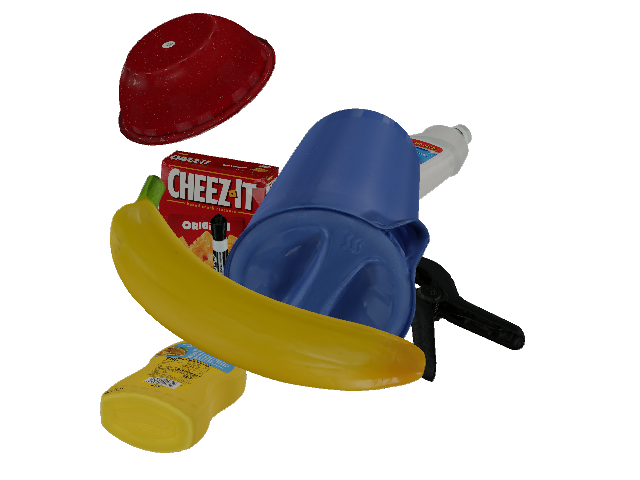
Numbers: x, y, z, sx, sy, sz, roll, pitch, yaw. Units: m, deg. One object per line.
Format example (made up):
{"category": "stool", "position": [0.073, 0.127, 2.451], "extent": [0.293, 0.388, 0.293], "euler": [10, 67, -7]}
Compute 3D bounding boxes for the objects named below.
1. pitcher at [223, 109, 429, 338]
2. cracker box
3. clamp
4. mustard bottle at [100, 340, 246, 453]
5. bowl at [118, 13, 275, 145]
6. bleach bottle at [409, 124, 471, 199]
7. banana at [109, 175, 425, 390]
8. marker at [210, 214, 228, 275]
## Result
{"category": "pitcher", "position": [0.006, -0.009, 0.827], "extent": [0.149, 0.145, 0.242], "euler": [12, 27, 4]}
{"category": "cracker box", "position": [-0.157, -0.013, 1.585], "extent": [0.164, 0.214, 0.072], "euler": [10, 19, 10]}
{"category": "clamp", "position": [0.120, 0.064, 1.055], "extent": [0.120, 0.039, 0.171], "euler": [-4, 44, -25]}
{"category": "mustard bottle", "position": [-0.126, 0.137, 1.034], "extent": [0.096, 0.058, 0.191], "euler": [9, 19, 18]}
{"category": "bowl", "position": [-0.125, -0.160, 0.978], "extent": [0.162, 0.162, 0.055], "euler": [0, -44, 32]}
{"category": "bleach bottle", "position": [0.091, -0.085, 1.311], "extent": [0.103, 0.068, 0.250], "euler": [28, 46, 35]}
{"category": "banana", "position": [-0.043, 0.027, 0.528], "extent": [0.198, 0.069, 0.037], "euler": [34, -27, 27]}
{"category": "marker", "position": [-0.112, 0.024, 1.201], "extent": [0.020, 0.121, 0.020], "euler": [0, 32, 0]}
